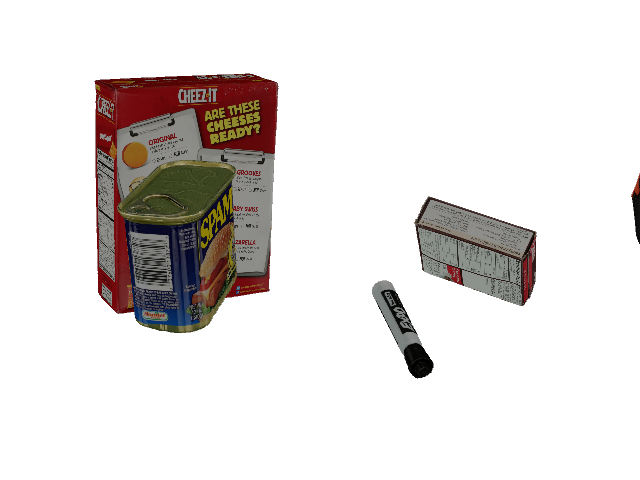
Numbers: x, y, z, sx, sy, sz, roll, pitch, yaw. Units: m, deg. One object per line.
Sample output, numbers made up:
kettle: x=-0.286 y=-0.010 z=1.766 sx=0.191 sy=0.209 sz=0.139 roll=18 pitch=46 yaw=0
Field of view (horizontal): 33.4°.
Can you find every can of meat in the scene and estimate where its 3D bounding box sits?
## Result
can of meat: x=-0.091 y=0.003 z=0.715 sx=0.057 sy=0.084 sz=0.102 roll=4 pitch=24 yaw=12

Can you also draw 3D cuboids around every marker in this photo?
marker: x=0.064 y=0.069 z=0.841 sx=0.020 sy=0.020 sz=0.121 roll=0 pitch=28 yaw=-13

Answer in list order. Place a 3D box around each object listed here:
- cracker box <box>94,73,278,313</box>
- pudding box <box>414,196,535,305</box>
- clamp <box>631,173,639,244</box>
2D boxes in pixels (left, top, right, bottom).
cracker box: x=-0.130 y=-0.049 z=1.025 sx=0.163 sy=0.214 sz=0.072 roll=-7 pitch=20 yaw=-29
pudding box: x=0.150 y=0.011 z=1.028 sx=0.114 sy=0.039 sz=0.090 roll=18 pitch=-28 yaw=21
clamp: x=0.272 y=0.012 z=0.694 sx=0.120 sy=0.039 sz=0.171 roll=-3 pitch=46 yaw=-22
